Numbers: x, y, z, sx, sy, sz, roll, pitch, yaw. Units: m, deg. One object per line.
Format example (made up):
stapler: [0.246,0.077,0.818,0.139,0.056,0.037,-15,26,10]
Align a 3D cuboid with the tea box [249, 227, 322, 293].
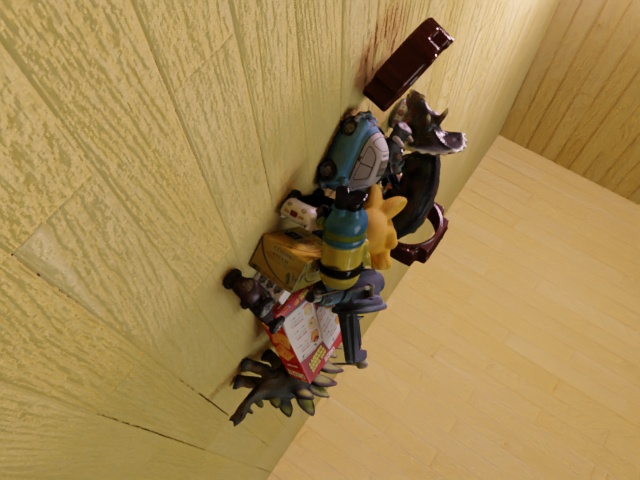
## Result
tea box: [-0.042,0.032,0.983,0.068,0.098,0.169,-62,166,16]

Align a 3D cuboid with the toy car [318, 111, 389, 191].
toy car: [0.073,-0.149,0.985,0.161,0.103,0.109,-62,165,22]

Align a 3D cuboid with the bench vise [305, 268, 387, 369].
bench vise: [0.063,0.157,1.129,0.223,0.129,0.240,-8,93,-57]

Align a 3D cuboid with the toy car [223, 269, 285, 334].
toy car: [-0.108,0.108,0.937,0.053,0.089,0.202,-51,162,-13]

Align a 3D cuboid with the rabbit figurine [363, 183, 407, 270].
rabbit figurine: [0.104,-0.020,1.031,0.162,0.122,0.173,-62,170,4]

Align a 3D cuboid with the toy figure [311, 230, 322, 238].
toy figure: [-0.004,-0.004,1.117,0.064,0.058,0.154,28,97,-36]

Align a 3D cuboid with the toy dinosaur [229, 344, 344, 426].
toy dinosaur: [-0.053,0.315,1.313,0.471,0.199,0.105,-34,155,-53]

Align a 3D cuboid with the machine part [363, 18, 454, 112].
machine part: [0.149,-0.295,0.924,0.179,0.056,0.179,-46,-178,2]

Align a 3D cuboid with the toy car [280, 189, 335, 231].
toy car: [-0.005,-0.054,0.975,0.056,0.074,0.201,-66,163,14]

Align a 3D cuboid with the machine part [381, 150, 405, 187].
machine part: [0.187,-0.193,1.381,0.084,0.039,0.138,-47,163,-20]

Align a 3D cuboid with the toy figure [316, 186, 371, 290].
toy figure: [0.036,0.002,0.901,0.089,0.082,0.180,-34,143,-37]

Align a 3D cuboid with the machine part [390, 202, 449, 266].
machine part: [0.262,-0.041,1.595,0.201,0.202,0.087,-51,161,-24]

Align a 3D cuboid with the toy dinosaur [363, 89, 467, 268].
toy dinosaur: [0.190,-0.100,1.133,0.192,0.131,0.404,-150,-105,-74]

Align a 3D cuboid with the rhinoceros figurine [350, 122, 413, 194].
rhinoceros figurine: [0.109,-0.155,1.069,0.073,0.112,0.190,-29,156,-57]
